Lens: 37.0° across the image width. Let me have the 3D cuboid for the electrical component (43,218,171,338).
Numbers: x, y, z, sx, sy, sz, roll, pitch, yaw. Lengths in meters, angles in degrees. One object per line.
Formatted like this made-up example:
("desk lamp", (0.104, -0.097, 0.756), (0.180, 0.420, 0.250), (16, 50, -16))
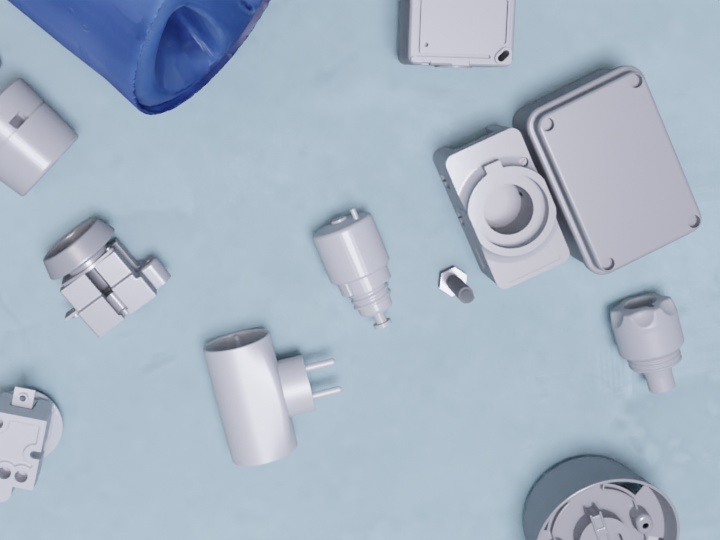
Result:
("electrical component", (-0.159, 0.002, 0.657), (0.066, 0.048, 0.055), (-36, 110, 2))

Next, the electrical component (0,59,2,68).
("electrical component", (-0.259, -0.131, 0.615), (0.089, 0.055, 0.050), (42, 94, -12))

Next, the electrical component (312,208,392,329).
("electrical component", (0.000, 0.000, 0.675), (0.040, 0.040, 0.078), (-23, 102, -1))

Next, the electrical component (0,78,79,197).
("electrical component", (-0.200, -0.077, 0.633), (0.047, 0.055, 0.055), (43, 94, -15))

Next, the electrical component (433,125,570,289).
("electrical component", (0.088, -0.040, 0.669), (0.050, 0.055, 0.089), (-25, 102, -1))

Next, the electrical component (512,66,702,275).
("electrical component", (0.154, -0.063, 0.671), (0.078, 0.057, 0.113), (-26, 102, -1))

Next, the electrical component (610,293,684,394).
("electrical component", (0.190, 0.049, 0.703), (0.043, 0.043, 0.062), (-18, 103, -2))

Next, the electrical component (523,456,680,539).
("electrical component", (0.158, 0.173, 0.711), (0.099, 0.064, 0.099), (-1, 101, -6))

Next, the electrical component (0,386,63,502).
("electrical component", (-0.211, 0.101, 0.664), (0.048, 0.055, 0.066), (12, 99, -8))

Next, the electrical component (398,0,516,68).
("electrical component", (0.057, -0.169, 0.639), (0.062, 0.061, 0.096), (1, 100, -6))

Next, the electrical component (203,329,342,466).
("electrical component", (-0.052, 0.076, 0.682), (0.079, 0.043, 0.077), (-14, 101, -4))
